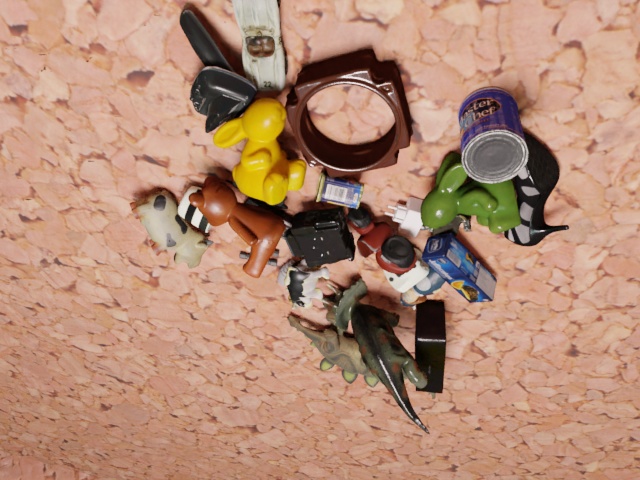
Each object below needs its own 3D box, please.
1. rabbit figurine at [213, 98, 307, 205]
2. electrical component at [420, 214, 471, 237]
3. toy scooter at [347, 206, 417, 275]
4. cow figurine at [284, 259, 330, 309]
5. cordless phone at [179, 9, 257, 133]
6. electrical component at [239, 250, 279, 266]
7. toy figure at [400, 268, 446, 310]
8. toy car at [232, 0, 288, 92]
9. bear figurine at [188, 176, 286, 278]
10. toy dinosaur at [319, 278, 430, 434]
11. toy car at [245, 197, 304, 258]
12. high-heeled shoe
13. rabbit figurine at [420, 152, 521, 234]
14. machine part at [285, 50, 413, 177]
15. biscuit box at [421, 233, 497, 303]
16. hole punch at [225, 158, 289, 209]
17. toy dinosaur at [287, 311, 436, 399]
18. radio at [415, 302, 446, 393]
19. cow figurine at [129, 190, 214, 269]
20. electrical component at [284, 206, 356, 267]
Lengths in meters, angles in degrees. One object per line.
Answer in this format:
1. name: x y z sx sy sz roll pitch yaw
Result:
1. rabbit figurine: -0.100 -0.171 0.950 0.163 0.122 0.173 28 131 28
2. electrical component: 0.260 -0.036 1.110 0.102 0.045 0.078 10 133 2
3. toy scooter: 0.129 0.016 1.140 0.184 0.075 0.135 43 161 25
4. cow figurine: -0.044 0.111 1.255 0.098 0.068 0.167 -10 141 -25
5. cordless phone: -0.201 -0.295 0.943 0.184 0.089 0.147 58 158 -7
6. electrical component: -0.145 0.035 1.275 0.094 0.021 0.063 13 134 0
7. toy figure: 0.232 0.108 1.243 0.058 0.064 0.154 16 133 -30
8. toy car: -0.097 -0.340 0.888 0.074 0.056 0.201 3 134 9
9. bear figurine: -0.174 -0.033 1.093 0.196 0.120 0.131 25 124 -4
10. toy dinosaur: 0.127 0.232 1.212 0.131 0.405 0.192 -45 128 10
11. toy car: -0.081 -0.027 1.184 0.202 0.053 0.089 29 135 -18
12. high-heeled shoe: 0.383 -0.094 1.036 0.145 0.086 0.248 -4 121 57
13. rabbit figurine: 0.270 -0.077 1.002 0.170 0.121 0.158 -14 112 4
14. machine part: 0.053 -0.217 0.954 0.201 0.087 0.201 -8 129 19
15. biscuit box: 0.303 0.063 1.160 0.063 0.059 0.202 -11 139 47
16. hole punch: -0.111 -0.127 1.081 0.142 0.092 0.116 22 171 -11
17. toy dinosaur: 0.121 0.311 1.432 0.471 0.105 0.198 25 141 -1
18. radio: 0.272 0.264 1.331 0.073 0.131 0.229 2 133 9
19. cow figurine: -0.326 -0.021 1.208 0.127 0.086 0.194 -28 114 -9
20. electrical component: -0.002 -0.003 1.121 0.134 0.058 0.114 -9 128 21
